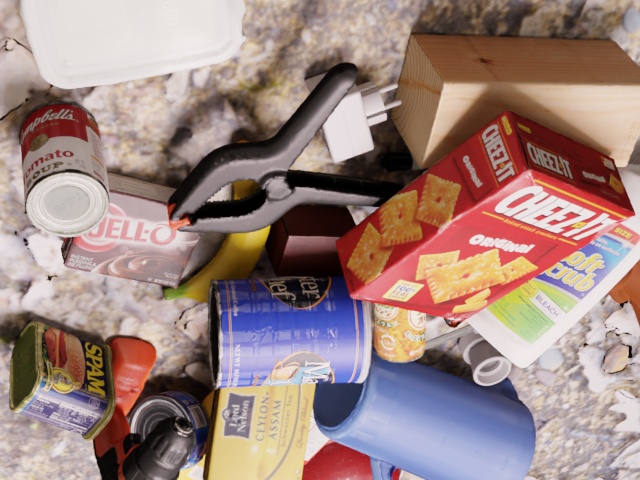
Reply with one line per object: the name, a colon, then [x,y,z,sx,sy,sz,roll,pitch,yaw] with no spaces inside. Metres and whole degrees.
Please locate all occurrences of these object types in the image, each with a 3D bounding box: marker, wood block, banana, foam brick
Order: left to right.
banana: [-0.082,-0.005,1.010,0.069,0.037,0.198,11,124,-29]
foam brick: [-0.007,0.001,1.032,0.078,0.051,0.053,3,127,-21]
marker: [0.117,-0.077,1.029,0.121,0.020,0.020,-4,129,-16]
wood block: [0.181,-0.125,0.963,0.205,0.091,0.090,-1,128,-17]

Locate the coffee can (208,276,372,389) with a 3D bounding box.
coffee can: [-0.031,0.086,1.000,0.140,0.103,0.103,-1,129,-11]

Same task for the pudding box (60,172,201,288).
pudding box: [-0.169,-0.009,0.976,0.113,0.039,0.090,11,122,-27]

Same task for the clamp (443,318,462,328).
clamp: [0.156,0.022,1.112,0.120,0.039,0.172,12,124,-26]

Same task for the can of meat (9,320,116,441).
can of meat: [-0.249,0.133,1.028,0.083,0.102,0.057,27,117,-32]

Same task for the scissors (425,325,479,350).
scissors: [0.185,0.096,1.177,0.202,0.016,0.096,-26,154,2]

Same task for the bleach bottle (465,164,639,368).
bleach bottle: [0.254,0.007,1.052,0.102,0.068,0.251,43,108,5]

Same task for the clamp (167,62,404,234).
clamp: [-0.037,-0.064,0.919,0.210,0.036,0.164,-16,134,2]

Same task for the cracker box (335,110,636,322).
cracker box: [0.146,-0.010,0.957,0.163,0.072,0.214,15,140,-41]

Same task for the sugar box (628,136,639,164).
sugar box: [0.339,-0.081,1.085,0.176,0.048,0.093,25,117,-29]

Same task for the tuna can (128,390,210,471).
tuna can: [-0.160,0.203,1.123,0.086,0.086,0.033,-44,162,19]

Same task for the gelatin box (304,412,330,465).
gelatin box: [-0.020,0.210,1.217,0.073,0.030,0.089,27,117,-32]

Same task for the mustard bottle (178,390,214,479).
mustard bottle: [-0.094,0.201,1.164,0.096,0.058,0.192,31,114,-36]

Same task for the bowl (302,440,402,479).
bowl: [0.032,0.309,1.301,0.162,0.055,0.162,-9,131,-11]

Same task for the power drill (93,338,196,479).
power drill: [-0.184,0.185,1.035,0.057,0.188,0.185,21,121,-29]

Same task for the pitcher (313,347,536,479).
pitcher: [0.111,0.212,1.192,0.242,0.149,0.145,25,127,-30]

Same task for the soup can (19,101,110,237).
soup can: [-0.211,-0.058,0.879,0.068,0.102,0.068,-9,131,-11]
